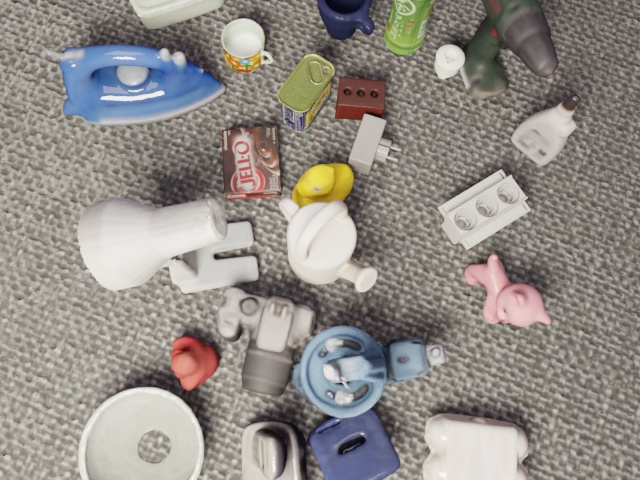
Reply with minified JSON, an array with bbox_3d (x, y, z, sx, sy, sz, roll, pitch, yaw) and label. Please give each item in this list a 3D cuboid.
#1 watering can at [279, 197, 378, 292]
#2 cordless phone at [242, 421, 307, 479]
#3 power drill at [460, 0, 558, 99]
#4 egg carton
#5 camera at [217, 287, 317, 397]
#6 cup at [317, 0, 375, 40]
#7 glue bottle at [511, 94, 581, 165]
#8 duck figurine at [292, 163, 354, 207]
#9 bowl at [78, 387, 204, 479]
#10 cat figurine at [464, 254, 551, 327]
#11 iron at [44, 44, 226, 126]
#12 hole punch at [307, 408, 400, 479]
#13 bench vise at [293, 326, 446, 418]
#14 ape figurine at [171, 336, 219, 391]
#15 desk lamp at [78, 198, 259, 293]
[{"bbox_3d":[0.009,0.001,0.814,0.172,0.194,0.101,23,76,4],"label":"watering can"},{"bbox_3d":[-0.062,0.312,0.738,0.094,0.185,0.147,-7,76,-3],"label":"cordless phone"},{"bbox_3d":[0.285,-0.313,0.896,0.075,0.208,0.229,-15,77,-5],"label":"power drill"},{"bbox_3d":[0.219,0.305,0.809,0.150,0.069,0.107,6,76,0],"label":"egg carton"},{"bbox_3d":[-0.085,0.148,0.822,0.143,0.101,0.137,12,76,1],"label":"camera"},{"bbox_3d":[0.048,-0.373,0.962,0.092,0.095,0.117,-39,80,-10],"label":"cup"},{"bbox_3d":[0.357,-0.177,0.882,0.078,0.173,0.037,44,79,9],"label":"glue bottle"},{"bbox_3d":[0.006,-0.091,0.893,0.104,0.086,0.077,-29,78,-9],"label":"duck figurine"},{"bbox_3d":[-0.239,0.289,0.795,0.167,0.075,0.167,1,76,-2],"label":"bowl"},{"bbox_3d":[0.278,0.078,0.844,0.067,0.118,0.128,-24,78,-7],"label":"cat figurine"},{"bbox_3d":[-0.285,-0.264,0.899,0.258,0.141,0.118,-5,76,-3],"label":"iron"},{"bbox_3d":[0.044,0.292,0.795,0.109,0.091,0.101,-24,78,-8],"label":"hole punch"},{"bbox_3d":[0.063,0.157,0.764,0.207,0.220,0.121,-27,78,-8],"label":"bench vise"},{"bbox_3d":[-0.186,0.175,0.816,0.076,0.092,0.078,5,76,0],"label":"ape figurine"},{"bbox_3d":[-0.199,0.004,0.797,0.203,0.213,0.118,-10,76,-4],"label":"desk lamp"}]
